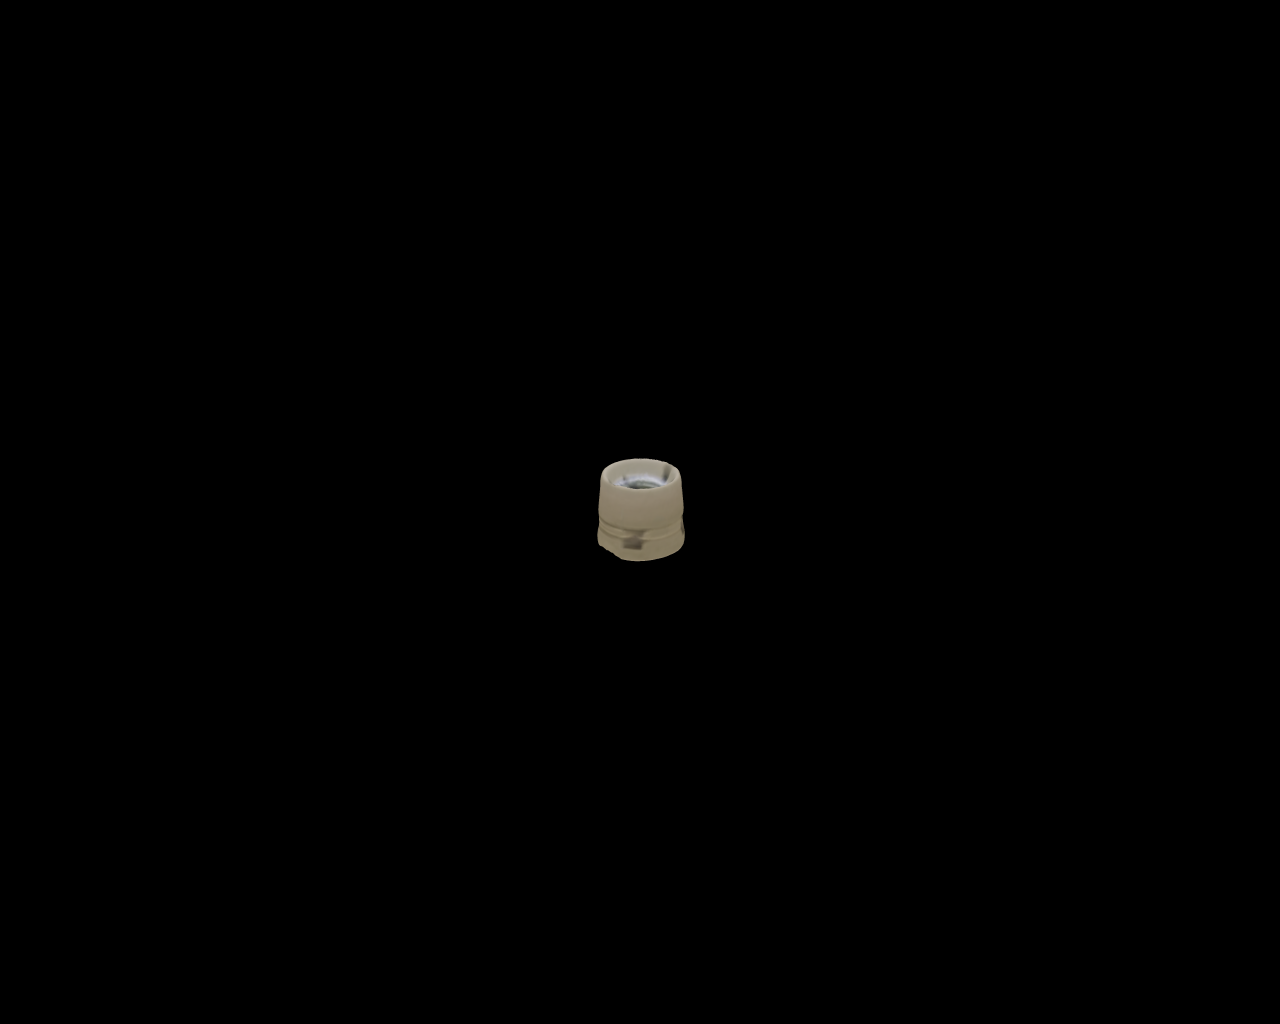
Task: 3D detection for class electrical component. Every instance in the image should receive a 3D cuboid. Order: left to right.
[{"bbox_3d":[0.001,-0.003,0.650,0.055,0.047,0.055,0,26,0],"label":"electrical component"}]
